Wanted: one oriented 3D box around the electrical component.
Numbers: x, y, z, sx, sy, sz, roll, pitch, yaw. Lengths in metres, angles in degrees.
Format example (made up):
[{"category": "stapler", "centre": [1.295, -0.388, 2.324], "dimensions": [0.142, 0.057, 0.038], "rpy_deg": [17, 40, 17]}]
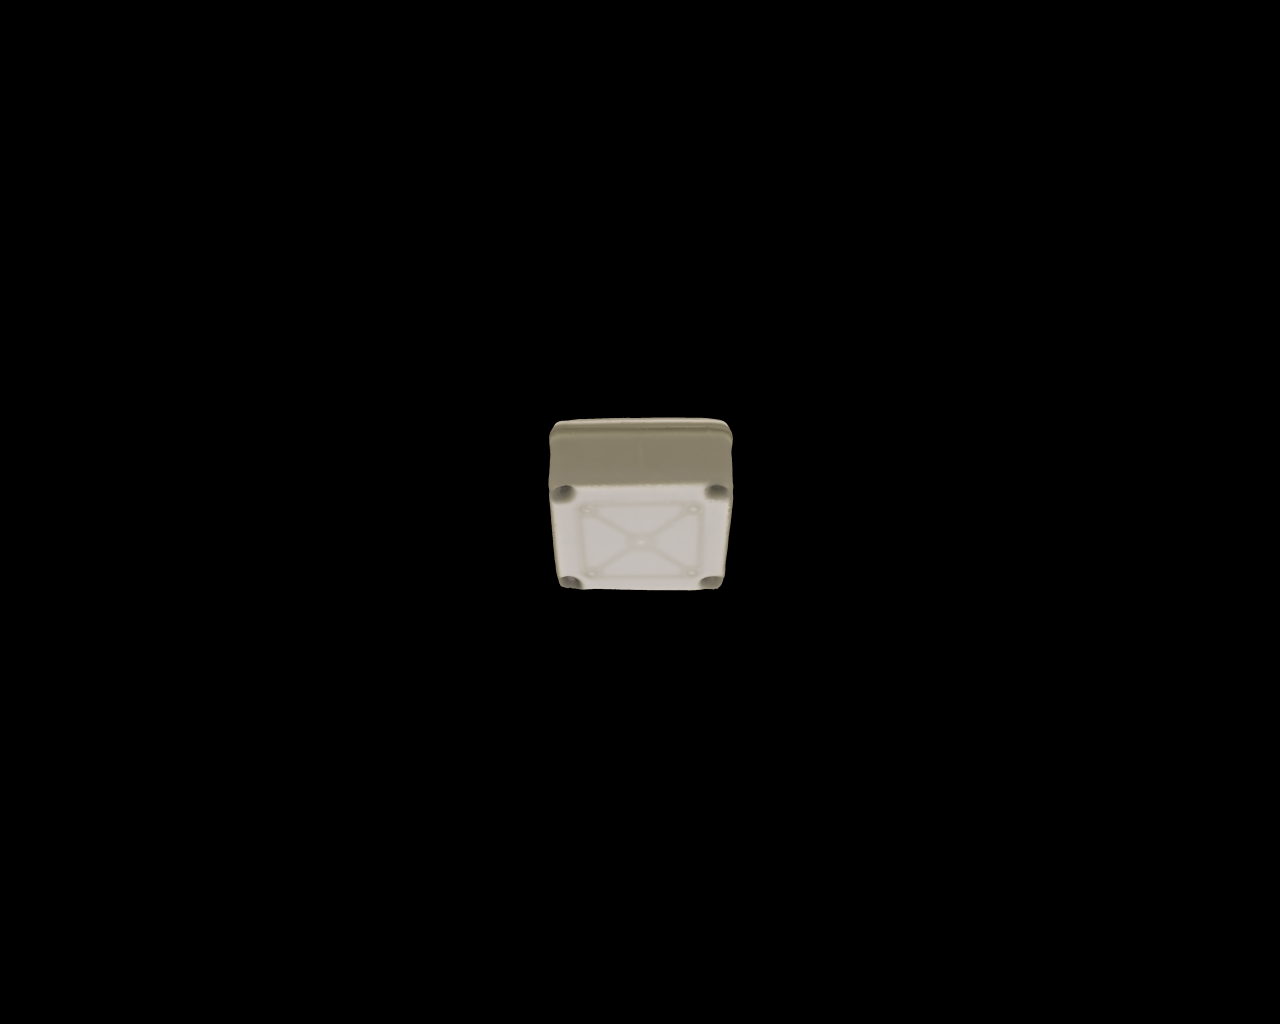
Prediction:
[{"category": "electrical component", "centre": [0.001, -0.003, 0.650], "dimensions": [0.109, 0.056, 0.108], "rpy_deg": [0, -39, 0]}]
